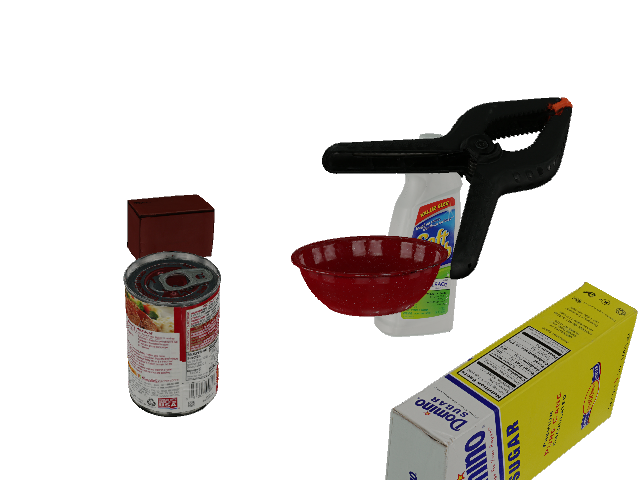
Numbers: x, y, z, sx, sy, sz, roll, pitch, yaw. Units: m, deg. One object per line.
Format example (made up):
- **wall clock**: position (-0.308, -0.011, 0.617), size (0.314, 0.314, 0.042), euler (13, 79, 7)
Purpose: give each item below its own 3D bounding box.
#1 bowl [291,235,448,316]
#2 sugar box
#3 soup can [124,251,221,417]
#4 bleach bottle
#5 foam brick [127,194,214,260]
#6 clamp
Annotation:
- **bowl**: position (0.051, 0.039, 1.095), size (0.162, 0.055, 0.162), euler (-3, 13, 0)
- **sugar box**: position (0.113, 0.102, 0.626), size (0.048, 0.093, 0.175), euler (30, 44, 35)
- **soup can**: position (-0.107, 0.068, 0.774), size (0.068, 0.102, 0.068), euler (3, 31, -2)
- **bleach bottle**: position (0.125, -0.008, 1.342), size (0.102, 0.251, 0.068), euler (-3, 16, -17)
- **foam brick**: position (-0.151, -0.013, 1.074), size (0.078, 0.051, 0.053), euler (-6, 21, -22)
- **clamp**: position (0.129, -0.055, 0.850), size (0.209, 0.036, 0.165), euler (-23, 51, -21)
